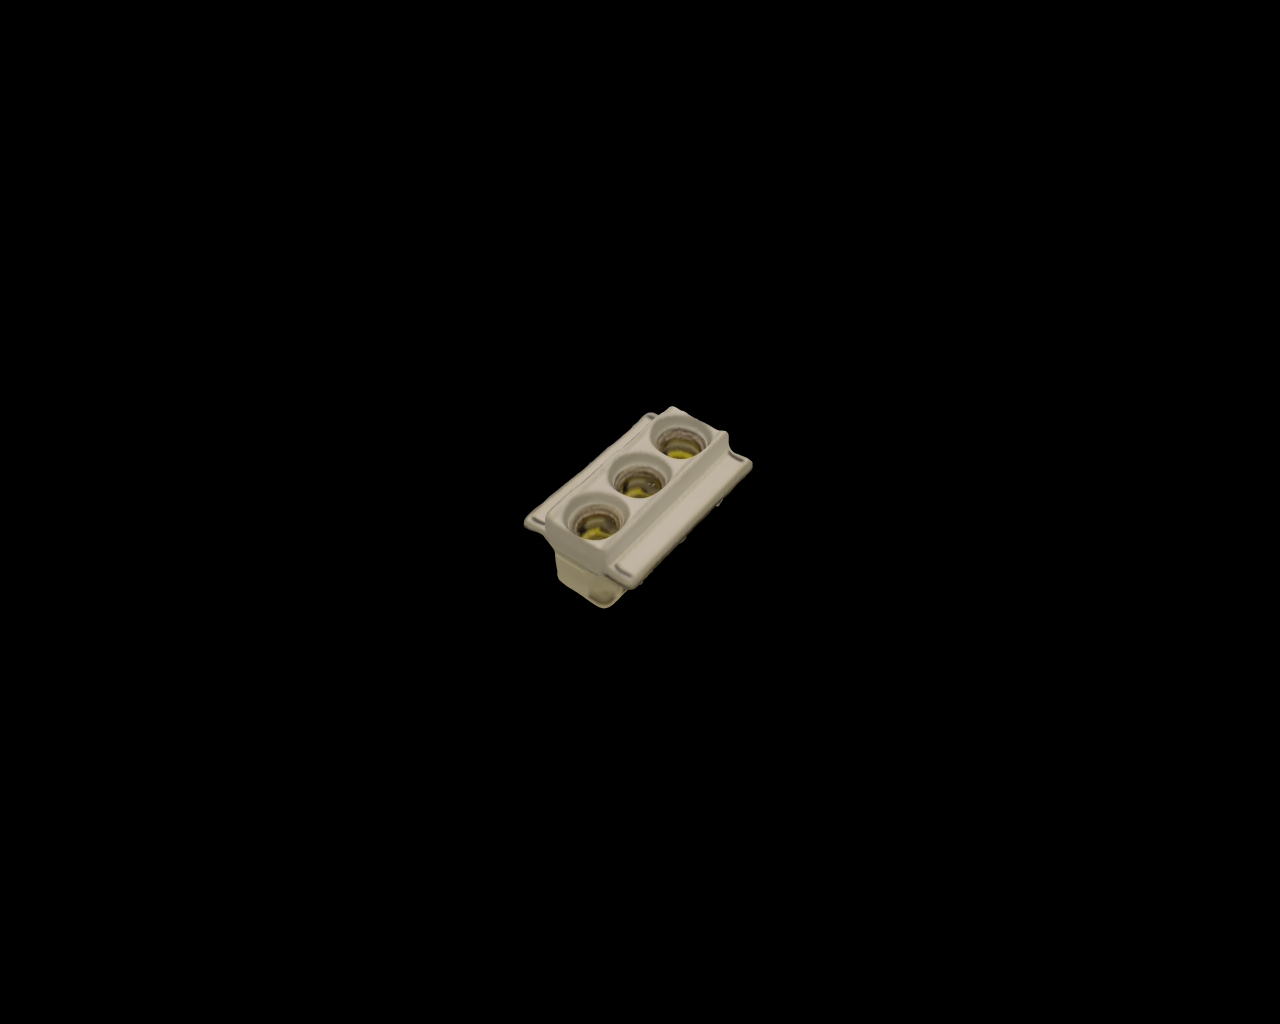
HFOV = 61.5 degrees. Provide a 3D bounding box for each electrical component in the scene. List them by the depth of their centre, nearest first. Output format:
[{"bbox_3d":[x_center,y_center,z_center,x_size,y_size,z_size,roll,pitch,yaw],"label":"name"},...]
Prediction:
[{"bbox_3d":[0.001,-0.003,0.650,0.079,0.063,0.121,30,54,24],"label":"electrical component"}]
